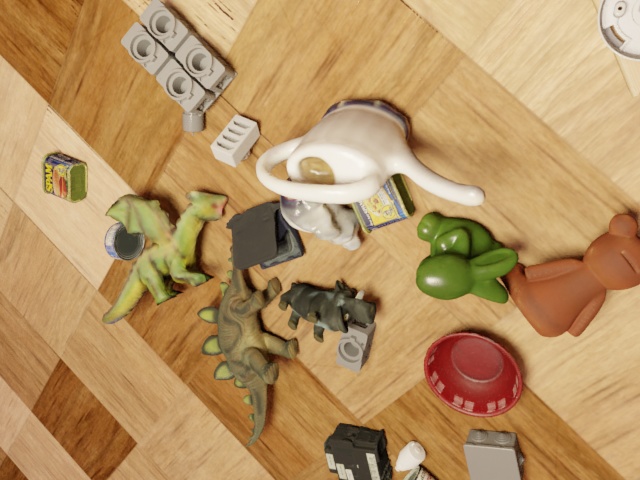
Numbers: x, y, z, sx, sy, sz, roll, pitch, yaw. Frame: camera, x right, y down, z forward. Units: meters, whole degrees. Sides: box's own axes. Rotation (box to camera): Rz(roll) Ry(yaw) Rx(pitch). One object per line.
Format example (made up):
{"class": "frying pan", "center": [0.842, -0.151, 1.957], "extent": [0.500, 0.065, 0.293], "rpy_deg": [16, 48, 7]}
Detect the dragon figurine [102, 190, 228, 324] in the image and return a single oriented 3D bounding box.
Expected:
{"class": "dragon figurine", "center": [-0.357, 0.018, 1.078], "extent": [0.408, 0.242, 0.123], "rpy_deg": [-23, 6, 17]}

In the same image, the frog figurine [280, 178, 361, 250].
{"class": "frog figurine", "center": [0.003, -0.045, 0.888], "extent": [0.123, 0.156, 0.140], "rpy_deg": [-27, 40, -5]}

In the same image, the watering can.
{"class": "watering can", "center": [0.077, -0.120, 0.759], "extent": [0.348, 0.101, 0.229], "rpy_deg": [8, 41, 24]}
